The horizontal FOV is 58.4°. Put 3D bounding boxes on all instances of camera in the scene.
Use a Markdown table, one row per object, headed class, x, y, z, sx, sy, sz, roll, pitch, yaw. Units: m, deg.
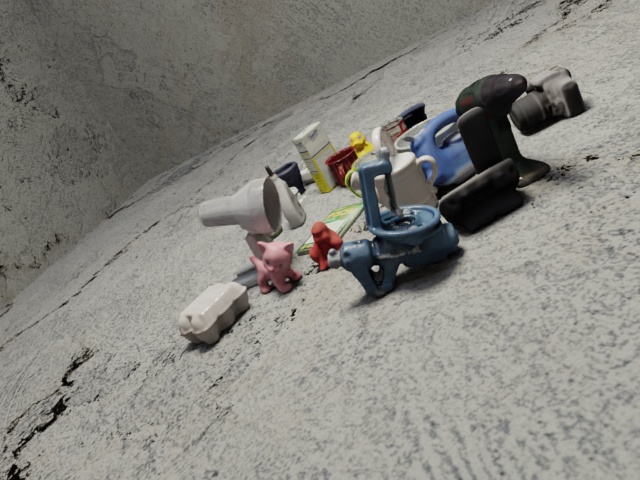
| class | x | y | z | sx | sy | sz | roll | pitch | yaw |
| --- | --- | --- | --- | --- | --- | --- | --- | --- | --- |
| camera | 0.470 | -0.304 | 1.233 | 0.136 | 0.101 | 0.143 | -28 | 21 | 7 |

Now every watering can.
| class | x | y | z | sx | sy | sz | roll | pitch | yaw |
| --- | --- | --- | --- | --- | --- | --- | --- | --- | --- |
| watering can | 0.144 | -0.132 | 1.148 | 0.172 | 0.194 | 0.101 | -28 | 21 | 8 |

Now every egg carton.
| class | x | y | z | sx | sy | sz | roll | pitch | yaw |
| --- | --- | --- | --- | --- | --- | --- | --- | --- | --- |
| egg carton | -0.218 | 0.148 | 1.179 | 0.107 | 0.069 | 0.150 | -9 | 29 | 44 |

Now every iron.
| class | x | y | z | sx | sy | sz | roll | pitch | yaw |
| --- | --- | --- | --- | --- | --- | --- | --- | --- | --- |
| iron | 0.292 | -0.220 | 1.225 | 0.258 | 0.142 | 0.118 | -36 | 21 | -15 |

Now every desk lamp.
| class | x | y | z | sx | sy | sz | roll | pitch | yaw |
| --- | --- | --- | --- | --- | --- | --- | --- | --- | --- |
| desk lamp | -0.156 | -0.016 | 1.264 | 0.203 | 0.214 | 0.118 | -23 | 22 | 20 |

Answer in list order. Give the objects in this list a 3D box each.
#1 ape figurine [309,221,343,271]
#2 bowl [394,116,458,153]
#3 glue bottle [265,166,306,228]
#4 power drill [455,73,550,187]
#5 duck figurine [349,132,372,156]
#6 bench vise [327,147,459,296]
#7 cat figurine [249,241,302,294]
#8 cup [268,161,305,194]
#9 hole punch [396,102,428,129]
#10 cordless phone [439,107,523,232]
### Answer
| class | x | y | z | sx | sy | sz | roll | pitch | yaw |
| --- | --- | --- | --- | --- | --- | --- | --- | --- | --- |
| ape figurine | 0.011 | 0.004 | 1.164 | 0.077 | 0.092 | 0.076 | -13 | 27 | 40 |
| bowl | 0.267 | -0.235 | 1.389 | 0.167 | 0.075 | 0.167 | -26 | 21 | 11 |
| glue bottle | -0.093 | -0.117 | 1.469 | 0.037 | 0.173 | 0.078 | -24 | 22 | 17 |
| power drill | 0.333 | -0.205 | 1.038 | 0.075 | 0.209 | 0.229 | -33 | 21 | -5 |
| duck figurine | 0.118 | -0.278 | 1.677 | 0.077 | 0.086 | 0.104 | -23 | 22 | 19 |
| bench vise | 0.099 | -0.025 | 0.928 | 0.207 | 0.220 | 0.121 | -33 | 21 | -7 |
| cat figurine | -0.097 | 0.046 | 1.178 | 0.127 | 0.118 | 0.067 | -8 | 30 | 46 |
| cup | -0.100 | -0.169 | 1.710 | 0.117 | 0.095 | 0.092 | -23 | 22 | 21 |
| hole punch | 0.249 | -0.329 | 1.609 | 0.108 | 0.091 | 0.101 | -32 | 21 | -4 |
| cordless phone | 0.255 | -0.123 | 0.987 | 0.147 | 0.185 | 0.094 | -32 | 21 | -3 |
